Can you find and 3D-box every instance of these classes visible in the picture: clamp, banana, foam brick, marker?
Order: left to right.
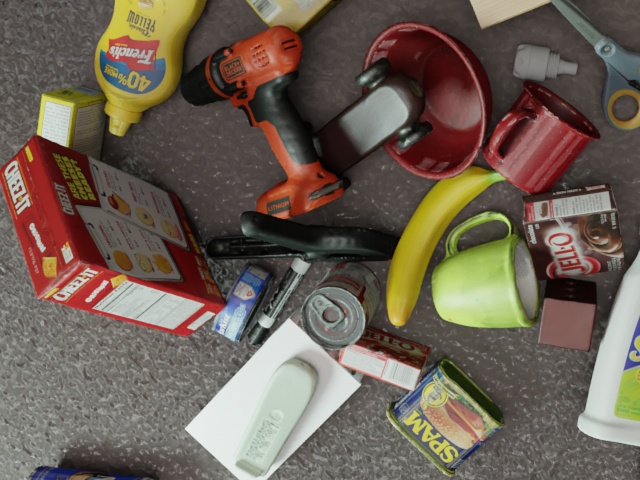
[{"bbox_3d":[-0.047,0.069,1.198,0.020,0.020,0.121,33,108,4],"label":"marker"},{"bbox_3d":[-0.007,0.001,1.107,0.209,0.165,0.036,3,80,-11],"label":"clamp"},{"bbox_3d":[0.116,-0.005,1.106,0.037,0.070,0.198,34,90,-32],"label":"banana"},{"bbox_3d":[0.254,0.075,1.096,0.053,0.078,0.051,9,107,11],"label":"foam brick"}]

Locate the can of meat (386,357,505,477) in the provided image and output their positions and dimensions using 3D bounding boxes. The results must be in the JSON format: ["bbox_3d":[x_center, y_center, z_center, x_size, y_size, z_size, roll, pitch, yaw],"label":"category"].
[{"bbox_3d":[0.138,0.191,1.164,0.102,0.057,0.084,44,106,0],"label":"can of meat"}]

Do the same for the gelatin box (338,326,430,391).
[{"bbox_3d":[0.070,0.124,1.155,0.089,0.073,0.030,20,107,9],"label":"gelatin box"}]

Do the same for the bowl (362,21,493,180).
[{"bbox_3d":[0.117,-0.144,1.065,0.162,0.055,0.162,28,131,38],"label":"bowl"}]

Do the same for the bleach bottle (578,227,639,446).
[{"bbox_3d":[0.331,0.077,1.066,0.102,0.068,0.251,10,91,-4],"label":"bleach bottle"}]

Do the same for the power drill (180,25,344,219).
[{"bbox_3d":[-0.063,-0.112,1.101,0.185,0.057,0.187,-13,102,52],"label":"power drill"}]

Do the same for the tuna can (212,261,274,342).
[{"bbox_3d":[-0.084,0.069,1.171,0.034,0.086,0.086,28,108,3],"label":"tuna can"}]

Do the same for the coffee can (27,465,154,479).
[{"bbox_3d":[-0.273,0.328,1.271,0.140,0.102,0.103,4,104,13],"label":"coffee can"}]

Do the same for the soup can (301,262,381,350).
[{"bbox_3d":[0.024,0.068,1.136,0.068,0.102,0.068,3,105,12],"label":"soup can"}]

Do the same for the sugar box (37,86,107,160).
[{"bbox_3d":[-0.280,-0.077,1.179,0.048,0.093,0.176,17,106,9],"label":"sugar box"}]

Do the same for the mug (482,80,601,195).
[{"bbox_3d":[0.208,-0.099,1.049,0.093,0.117,0.082,50,118,30],"label":"mug"}]

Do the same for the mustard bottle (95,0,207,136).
[{"bbox_3d":[-0.191,-0.202,1.144,0.096,0.058,0.192,24,108,10],"label":"mustard bottle"}]

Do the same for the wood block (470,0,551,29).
[{"bbox_3d":[0.236,-0.282,1.007,0.206,0.090,0.091,-20,98,17],"label":"wood block"}]

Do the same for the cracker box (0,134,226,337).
[{"bbox_3d":[-0.211,0.002,1.091,0.072,0.213,0.164,-40,57,20],"label":"cracker box"}]

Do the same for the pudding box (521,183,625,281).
[{"bbox_3d":[0.253,-0.006,1.066,0.090,0.039,0.113,-9,142,15],"label":"pudding box"}]

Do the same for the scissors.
[{"bbox_3d":[0.267,-0.167,1.023,0.201,0.016,0.096,21,124,-20],"label":"scissors"}]
